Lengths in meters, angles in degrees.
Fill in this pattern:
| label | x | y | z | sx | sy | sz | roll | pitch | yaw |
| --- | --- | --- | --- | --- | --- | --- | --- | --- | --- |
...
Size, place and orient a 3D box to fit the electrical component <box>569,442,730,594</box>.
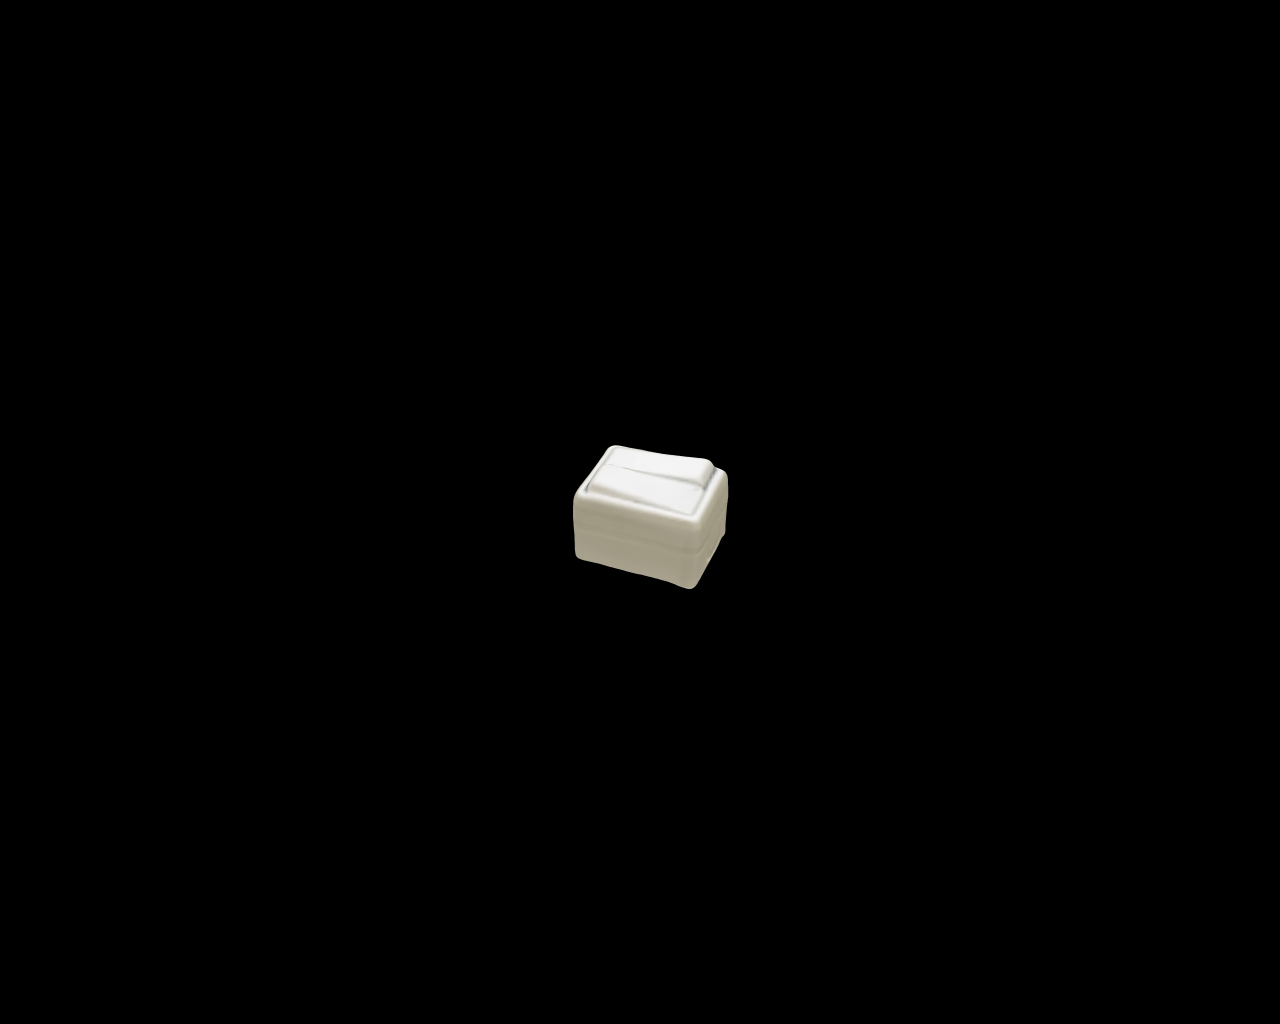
| label | x | y | z | sx | sy | sz | roll | pitch | yaw |
| --- | --- | --- | --- | --- | --- | --- | --- | --- | --- |
| electrical component | 0.001 | -0.003 | 0.650 | 0.096 | 0.061 | 0.062 | 14 | 40 | 17 |
